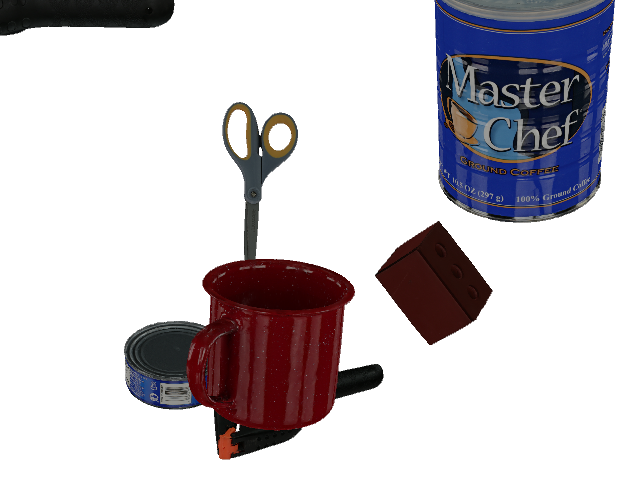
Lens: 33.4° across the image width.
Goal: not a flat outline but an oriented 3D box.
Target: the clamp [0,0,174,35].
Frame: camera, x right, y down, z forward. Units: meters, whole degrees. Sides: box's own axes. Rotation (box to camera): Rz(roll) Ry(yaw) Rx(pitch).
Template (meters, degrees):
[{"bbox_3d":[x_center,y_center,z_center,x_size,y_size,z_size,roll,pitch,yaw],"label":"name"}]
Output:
[{"bbox_3d":[-0.175,-0.139,0.603,0.171,0.039,0.120,-6,23,-14],"label":"clamp"}]

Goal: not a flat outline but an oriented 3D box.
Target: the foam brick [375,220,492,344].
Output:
[{"bbox_3d":[0.094,0.036,0.879,0.051,0.078,0.052,-34,7,36],"label":"foam brick"}]

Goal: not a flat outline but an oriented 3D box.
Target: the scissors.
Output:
[{"bbox_3d":[-0.060,-0.062,1.214,0.096,0.202,0.016,-11,-6,-14],"label":"scissors"}]

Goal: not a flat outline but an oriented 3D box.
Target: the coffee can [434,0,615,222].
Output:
[{"bbox_3d":[0.120,-0.097,0.636,0.103,0.140,0.103,-4,38,3],"label":"coffee can"}]

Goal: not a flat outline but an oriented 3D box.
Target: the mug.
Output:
[{"bbox_3d":[-0.036,0.067,0.654,0.093,0.081,0.117,17,22,34],"label":"mug"}]

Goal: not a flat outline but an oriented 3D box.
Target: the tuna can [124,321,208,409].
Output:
[{"bbox_3d":[-0.122,0.105,0.900,0.086,0.034,0.086,4,28,-2],"label":"tuna can"}]

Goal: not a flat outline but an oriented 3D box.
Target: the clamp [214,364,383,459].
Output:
[{"bbox_3d":[-0.036,0.159,1.094,0.165,0.036,0.209,12,28,16],"label":"clamp"}]
